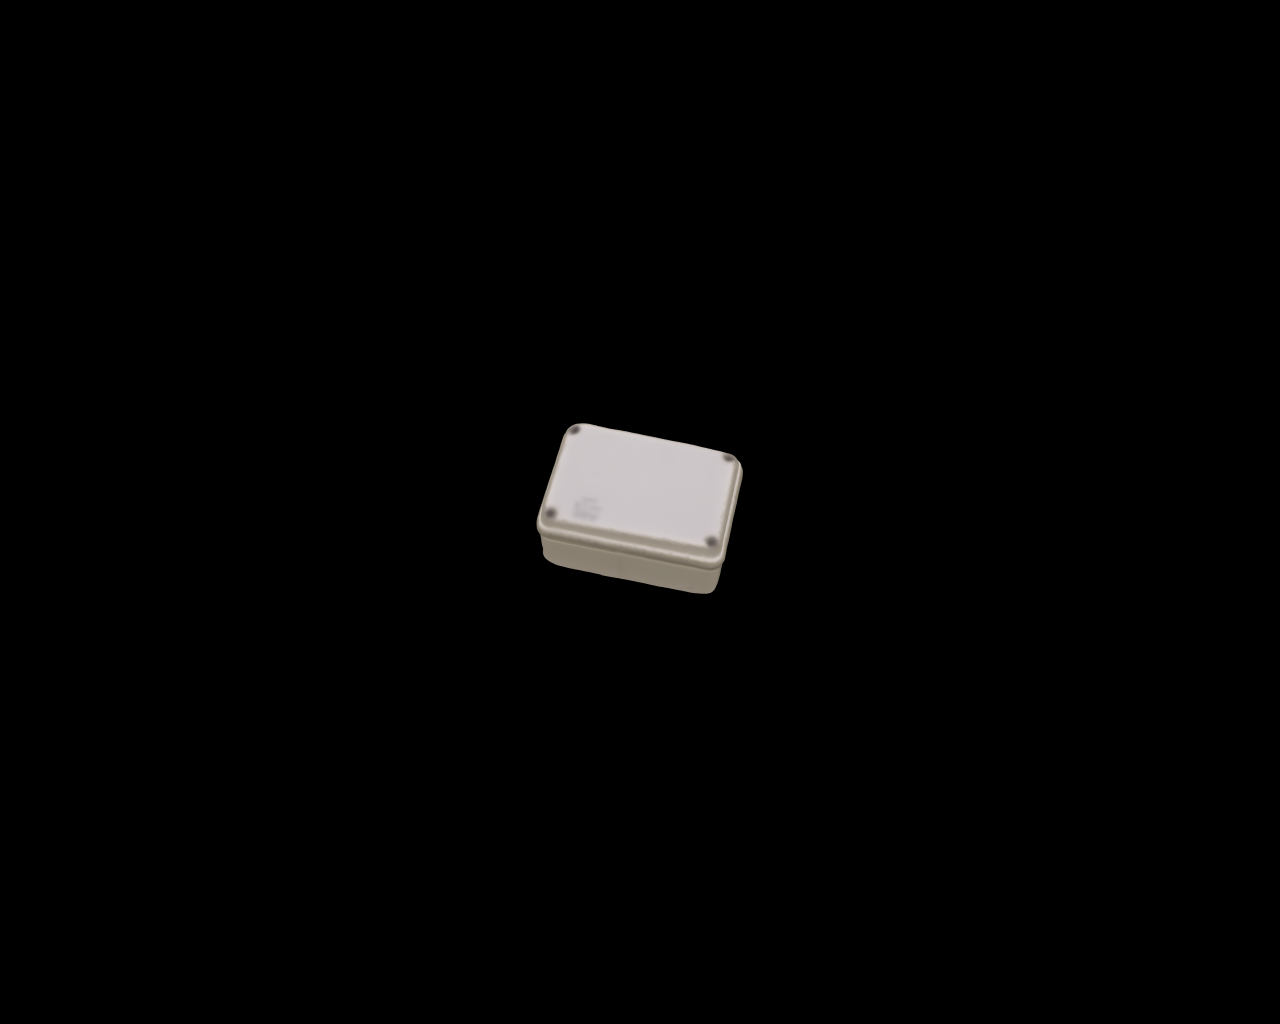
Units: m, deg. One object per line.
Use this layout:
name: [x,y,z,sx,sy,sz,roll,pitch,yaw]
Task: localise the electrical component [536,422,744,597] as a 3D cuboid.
electrical component: [0.001,-0.003,0.650,0.113,0.078,0.057,11,-29,7]
